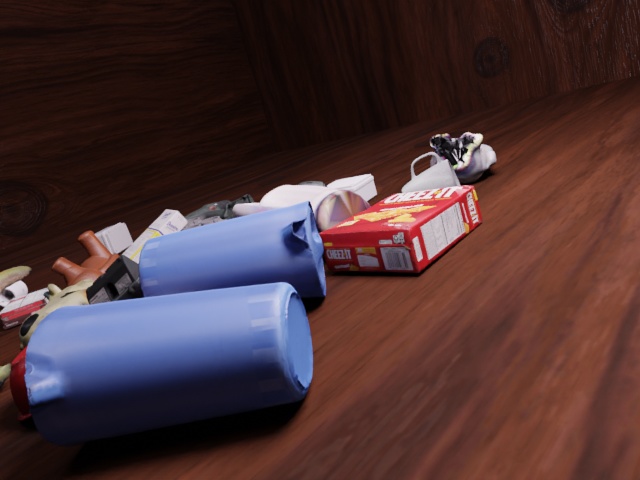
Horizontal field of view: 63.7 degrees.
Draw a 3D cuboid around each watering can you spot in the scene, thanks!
[{"bbox_3d":[0.003,-0.048,0.962,0.225,0.103,0.348,9,8,37],"label":"watering can"}]

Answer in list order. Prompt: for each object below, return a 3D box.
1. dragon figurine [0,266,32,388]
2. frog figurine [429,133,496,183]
[{"bbox_3d":[-0.540,0.172,0.731,0.244,0.119,0.417,23,38,22],"label":"dragon figurine"},{"bbox_3d":[0.329,-0.171,1.163,0.136,0.125,0.158,-19,-26,27],"label":"frog figurine"}]
